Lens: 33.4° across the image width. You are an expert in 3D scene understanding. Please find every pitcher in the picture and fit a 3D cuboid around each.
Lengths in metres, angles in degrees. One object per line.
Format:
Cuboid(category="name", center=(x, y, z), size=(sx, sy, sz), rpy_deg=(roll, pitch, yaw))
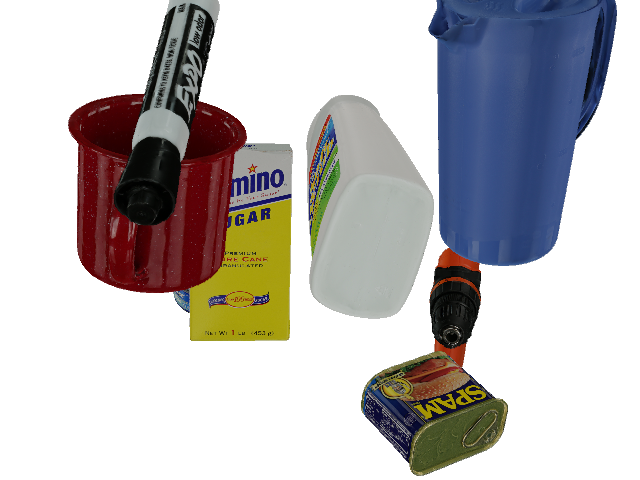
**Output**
Cuboid(category="pitcher", center=(0.171, -0.107, 0.926), size=(0.149, 0.243, 0.145), rpy_deg=(6, 32, 12))

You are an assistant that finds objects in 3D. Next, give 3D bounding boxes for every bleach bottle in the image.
Cuboid(category="bleach bottle", center=(0.022, -0.042, 0.785), size=(0.068, 0.103, 0.251), rpy_deg=(14, 20, -11))

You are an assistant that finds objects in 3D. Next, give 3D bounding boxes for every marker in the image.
Cuboid(category="marker", center=(-0.050, -0.048, 0.359), size=(0.020, 0.020, 0.121), rpy_deg=(0, 43, 3))

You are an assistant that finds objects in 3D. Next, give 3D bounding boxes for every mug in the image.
Cuboid(category="mug", center=(-0.090, -0.019, 0.567), size=(0.093, 0.081, 0.117), rpy_deg=(8, 28, 0))

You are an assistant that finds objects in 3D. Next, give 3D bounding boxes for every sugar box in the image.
Cuboid(category="sugar box", center=(-0.073, 0.001, 0.964), size=(0.093, 0.176, 0.048), rpy_deg=(-1, 14, -5))

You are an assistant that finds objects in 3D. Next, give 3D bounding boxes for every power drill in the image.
Cuboid(category="power drill", center=(0.139, 0.119, 1.142), size=(0.057, 0.188, 0.184), rpy_deg=(8, 25, 8))

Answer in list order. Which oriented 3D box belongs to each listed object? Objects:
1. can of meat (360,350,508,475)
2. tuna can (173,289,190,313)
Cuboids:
Cuboid(category="can of meat", center=(0.098, 0.148, 0.938), size=(0.101, 0.057, 0.084), rpy_deg=(-14, 36, -28))
Cuboid(category="tuna can", center=(-0.121, 0.047, 1.181), size=(0.086, 0.034, 0.086), rpy_deg=(2, 36, -2))
